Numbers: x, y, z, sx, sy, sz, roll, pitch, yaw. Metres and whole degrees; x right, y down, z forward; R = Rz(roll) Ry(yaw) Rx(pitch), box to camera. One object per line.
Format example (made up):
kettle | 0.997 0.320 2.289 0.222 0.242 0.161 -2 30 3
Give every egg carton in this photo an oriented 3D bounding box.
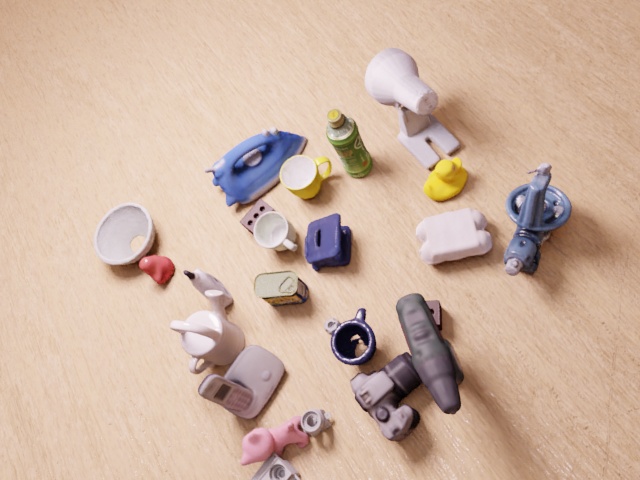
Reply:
egg carton | 0.279 -0.006 1.201 0.150 0.069 0.107 -14 65 13

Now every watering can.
watering can | -0.246 0.194 1.222 0.100 0.194 0.173 -12 65 14

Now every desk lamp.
desk lamp | 0.206 -0.296 1.264 0.118 0.214 0.202 -38 62 1

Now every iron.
iron | -0.157 -0.203 1.387 0.258 0.142 0.118 -38 62 0

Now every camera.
camera | 0.145 0.292 1.104 0.137 0.101 0.143 -40 62 -1

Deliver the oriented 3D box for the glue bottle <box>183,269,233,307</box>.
glue bottle | -0.257 0.097 1.277 0.037 0.173 0.078 -40 62 -1

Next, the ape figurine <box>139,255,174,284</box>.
ape figurine | -0.402 0.065 1.385 0.076 0.092 0.077 -24 63 8

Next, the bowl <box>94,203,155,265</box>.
bowl | -0.481 -0.006 1.450 0.167 0.075 0.167 -7 67 16

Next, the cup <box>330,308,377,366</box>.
cup | 0.080 0.203 1.166 0.091 0.095 0.118 9 72 22

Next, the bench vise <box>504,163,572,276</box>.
bench vise | 0.412 -0.037 1.084 0.121 0.220 0.207 2 69 19

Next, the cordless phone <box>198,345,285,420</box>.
cordless phone | -0.162 0.280 1.163 0.094 0.185 0.148 26 78 26

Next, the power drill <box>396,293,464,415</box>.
power drill | 0.210 0.217 1.052 0.075 0.209 0.229 -25 63 8

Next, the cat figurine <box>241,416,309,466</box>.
cat figurine | -0.098 0.395 1.132 0.128 0.118 0.067 -30 62 5

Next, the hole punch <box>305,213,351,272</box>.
hole punch | 0.012 0.005 1.273 0.101 0.091 0.108 -6 67 16

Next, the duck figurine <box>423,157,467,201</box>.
duck figurine | 0.270 -0.139 1.250 0.104 0.086 0.077 -36 62 2
